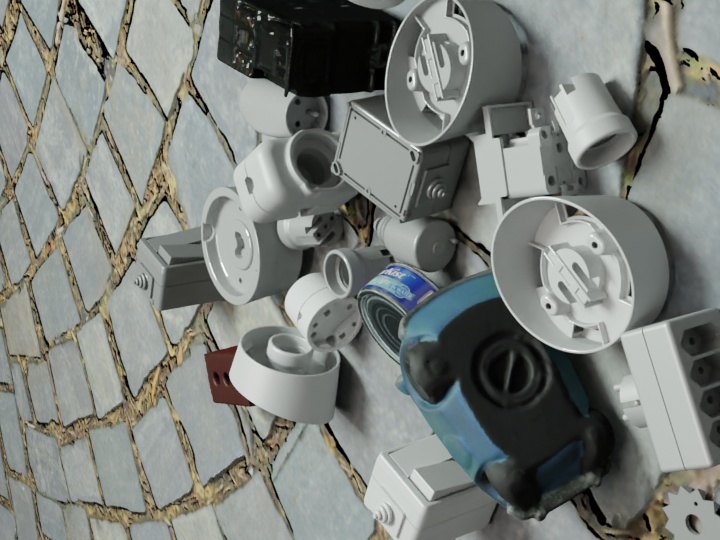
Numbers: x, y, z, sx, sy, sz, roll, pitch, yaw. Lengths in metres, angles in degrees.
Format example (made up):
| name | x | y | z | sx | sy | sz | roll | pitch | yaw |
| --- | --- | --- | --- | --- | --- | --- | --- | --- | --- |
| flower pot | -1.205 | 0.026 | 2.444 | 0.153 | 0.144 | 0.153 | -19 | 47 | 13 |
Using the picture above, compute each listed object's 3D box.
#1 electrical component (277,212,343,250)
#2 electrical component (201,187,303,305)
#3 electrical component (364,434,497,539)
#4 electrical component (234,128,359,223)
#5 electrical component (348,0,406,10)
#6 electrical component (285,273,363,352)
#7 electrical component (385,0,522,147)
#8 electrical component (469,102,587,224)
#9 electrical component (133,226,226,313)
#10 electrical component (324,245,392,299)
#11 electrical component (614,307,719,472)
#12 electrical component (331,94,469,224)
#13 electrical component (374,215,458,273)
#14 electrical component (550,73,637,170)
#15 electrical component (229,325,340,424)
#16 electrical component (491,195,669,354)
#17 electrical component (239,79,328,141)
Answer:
| name | x | y | z | sx | sy | sz | roll | pitch | yaw |
| --- | --- | --- | --- | --- | --- | --- | --- | --- | --- |
| electrical component | -0.043 | -0.037 | 0.928 | 0.046 | 0.040 | 0.040 | 2 | 101 | 50 |
| electrical component | -0.094 | -0.026 | 0.984 | 0.108 | 0.060 | 0.108 | 22 | 117 | 51 |
| electrical component | 0.051 | 0.163 | 0.799 | 0.061 | 0.096 | 0.061 | 46 | 134 | 38 |
| electrical component | -0.045 | -0.077 | 0.869 | 0.059 | 0.095 | 0.053 | -33 | 73 | 54 |
| electrical component | 0.011 | -0.241 | 0.734 | 0.060 | 0.108 | 0.108 | -36 | 70 | 47 |
| electrical component | -0.032 | 0.035 | 0.921 | 0.047 | 0.055 | 0.055 | 45 | 134 | 45 |
| electrical component | 0.060 | -0.136 | 0.727 | 0.099 | 0.064 | 0.099 | 21 | 117 | 51 |
| electrical component | 0.110 | -0.069 | 0.695 | 0.064 | 0.042 | 0.081 | -2 | 99 | 54 |
| electrical component | -0.184 | -0.003 | 1.090 | 0.062 | 0.096 | 0.061 | 43 | 132 | 41 |
| electrical component | 0.000 | 0.000 | 0.870 | 0.040 | 0.046 | 0.040 | 21 | 117 | 51 |
| electrical component | 0.179 | 0.073 | 0.631 | 0.076 | 0.047 | 0.083 | -25 | 79 | 55 |
| electrical component | 0.036 | -0.081 | 0.788 | 0.096 | 0.061 | 0.061 | 40 | 131 | 32 |
| electrical component | 0.038 | -0.025 | 0.813 | 0.078 | 0.040 | 0.040 | 25 | 119 | 51 |
| electrical component | 0.140 | -0.090 | 0.649 | 0.040 | 0.040 | 0.046 | -52 | 52 | 48 |
| electrical component | -0.065 | 0.093 | 0.950 | 0.099 | 0.099 | 0.064 | 37 | 122 | 44 |
| electrical component | 0.136 | 0.001 | 0.658 | 0.099 | 0.064 | 0.099 | 21 | 116 | 51 |
| electrical component | -0.066 | -0.122 | 0.931 | 0.077 | 0.044 | 0.079 | 25 | 119 | 50 |
